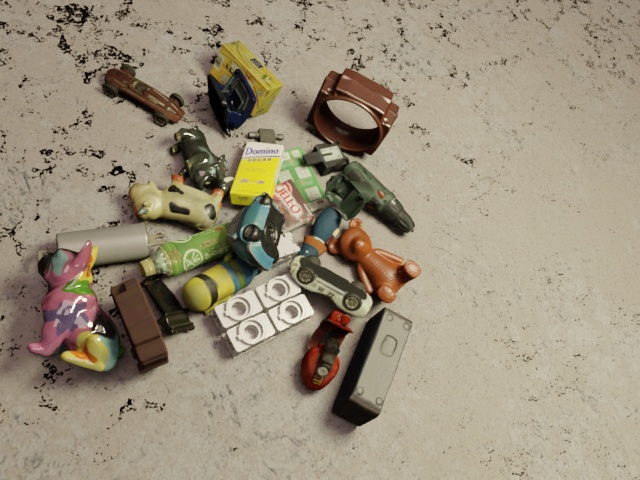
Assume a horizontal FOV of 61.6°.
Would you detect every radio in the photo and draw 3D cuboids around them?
[{"bbox_3d":[0.111,0.260,1.120,0.073,0.131,0.229,27,59,-3],"label":"radio"}]

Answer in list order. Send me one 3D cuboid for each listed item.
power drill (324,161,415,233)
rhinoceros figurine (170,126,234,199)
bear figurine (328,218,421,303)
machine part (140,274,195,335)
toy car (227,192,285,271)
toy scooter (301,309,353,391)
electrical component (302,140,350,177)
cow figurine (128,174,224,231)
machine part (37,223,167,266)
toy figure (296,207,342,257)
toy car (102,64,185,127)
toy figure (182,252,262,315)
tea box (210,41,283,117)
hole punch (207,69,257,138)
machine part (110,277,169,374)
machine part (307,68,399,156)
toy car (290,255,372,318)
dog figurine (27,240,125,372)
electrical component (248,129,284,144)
[{"bbox_3d":[0.118,-0.097,1.290,0.232,0.086,0.207,51,34,17],"label":"power drill"},{"bbox_3d":[-0.271,-0.175,1.243,0.112,0.073,0.190,-19,70,-37],"label":"rhinoceros figurine"},{"bbox_3d":[0.118,0.042,1.235,0.120,0.132,0.196,-40,89,-9],"label":"bear figurine"},{"bbox_3d":[-0.312,0.129,1.081,0.139,0.039,0.084,53,28,18],"label":"machine part"},{"bbox_3d":[-0.140,-0.018,1.110,0.103,0.109,0.162,-6,56,22],"label":"toy car"},{"bbox_3d":[0.021,0.216,1.109,0.075,0.135,0.184,26,61,-7],"label":"toy scooter"},{"bbox_3d":[0.009,-0.202,1.361,0.119,0.047,0.075,-21,73,-26],"label":"electrical component"},{"bbox_3d":[-0.318,-0.074,1.168,0.195,0.085,0.127,18,54,-11],"label":"cow figurine"},{"bbox_3d":[-0.436,0.012,1.085,0.243,0.079,0.079,-9,68,-21],"label":"machine part"},{"bbox_3d":[-0.002,-0.004,1.248,0.057,0.064,0.154,46,69,-41],"label":"toy figure"},{"bbox_3d":[-0.419,-0.347,1.283,0.202,0.053,0.089,30,56,-1],"label":"toy car"},{"bbox_3d":[-0.205,0.083,1.122,0.180,0.089,0.082,-28,70,-27],"label":"toy figure"},{"bbox_3d":[-0.187,-0.407,1.358,0.169,0.098,0.068,47,42,5],"label":"tea box"},{"bbox_3d":[-0.217,-0.340,1.310,0.092,0.115,0.142,-24,72,-22],"label":"hole punch"},{"bbox_3d":[-0.336,0.158,0.996,0.056,0.179,0.179,-21,74,-23],"label":"machine part"},{"bbox_3d":[0.080,-0.313,1.350,0.201,0.201,0.087,28,62,-4],"label":"machine part"},{"bbox_3d":[0.023,0.098,1.177,0.202,0.056,0.073,30,27,-1],"label":"toy car"},{"bbox_3d":[-0.432,0.114,0.984,0.191,0.108,0.219,18,79,-8],"label":"dog figurine"},{"bbox_3d":[-0.133,-0.247,1.348,0.094,0.021,0.063,-1,66,-24],"label":"electrical component"}]
